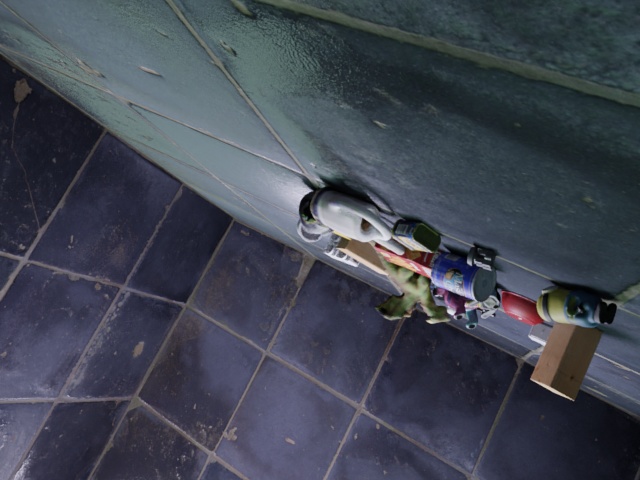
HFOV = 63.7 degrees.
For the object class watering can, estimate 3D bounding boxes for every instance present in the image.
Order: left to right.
[{"bbox_3d":[0.106,-0.046,1.422,0.226,0.104,0.343,25,172,31],"label":"watering can"}]

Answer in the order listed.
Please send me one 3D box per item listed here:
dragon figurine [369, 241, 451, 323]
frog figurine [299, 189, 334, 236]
[{"bbox_3d":[0.278,0.160,1.767,0.409,0.243,0.122,27,177,-6],"label":"dragon figurine"},{"bbox_3d":[0.005,-0.079,1.578,0.139,0.122,0.159,60,-171,13],"label":"frog figurine"}]
